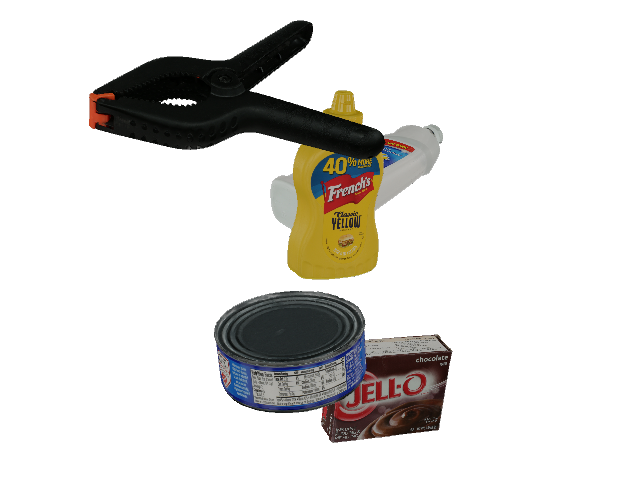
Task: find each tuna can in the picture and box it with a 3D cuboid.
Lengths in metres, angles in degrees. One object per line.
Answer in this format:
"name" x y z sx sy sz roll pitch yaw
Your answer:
"tuna can" -0.016 0.062 0.608 0.086 0.034 0.086 -4 24 2

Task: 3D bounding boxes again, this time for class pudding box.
"pudding box" 0.061 0.137 0.997 0.113 0.090 0.039 -4 28 -20

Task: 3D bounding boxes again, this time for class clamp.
"clamp" -0.064 -0.102 0.795 0.209 0.036 0.165 -14 47 -25

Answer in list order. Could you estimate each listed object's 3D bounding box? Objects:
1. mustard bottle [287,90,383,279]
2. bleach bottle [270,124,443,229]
"mustard bottle" 0.018 -0.058 1.097 0.096 0.192 0.058 -5 21 -24
"bleach bottle" 0.059 -0.087 1.331 0.103 0.068 0.250 27 44 34
